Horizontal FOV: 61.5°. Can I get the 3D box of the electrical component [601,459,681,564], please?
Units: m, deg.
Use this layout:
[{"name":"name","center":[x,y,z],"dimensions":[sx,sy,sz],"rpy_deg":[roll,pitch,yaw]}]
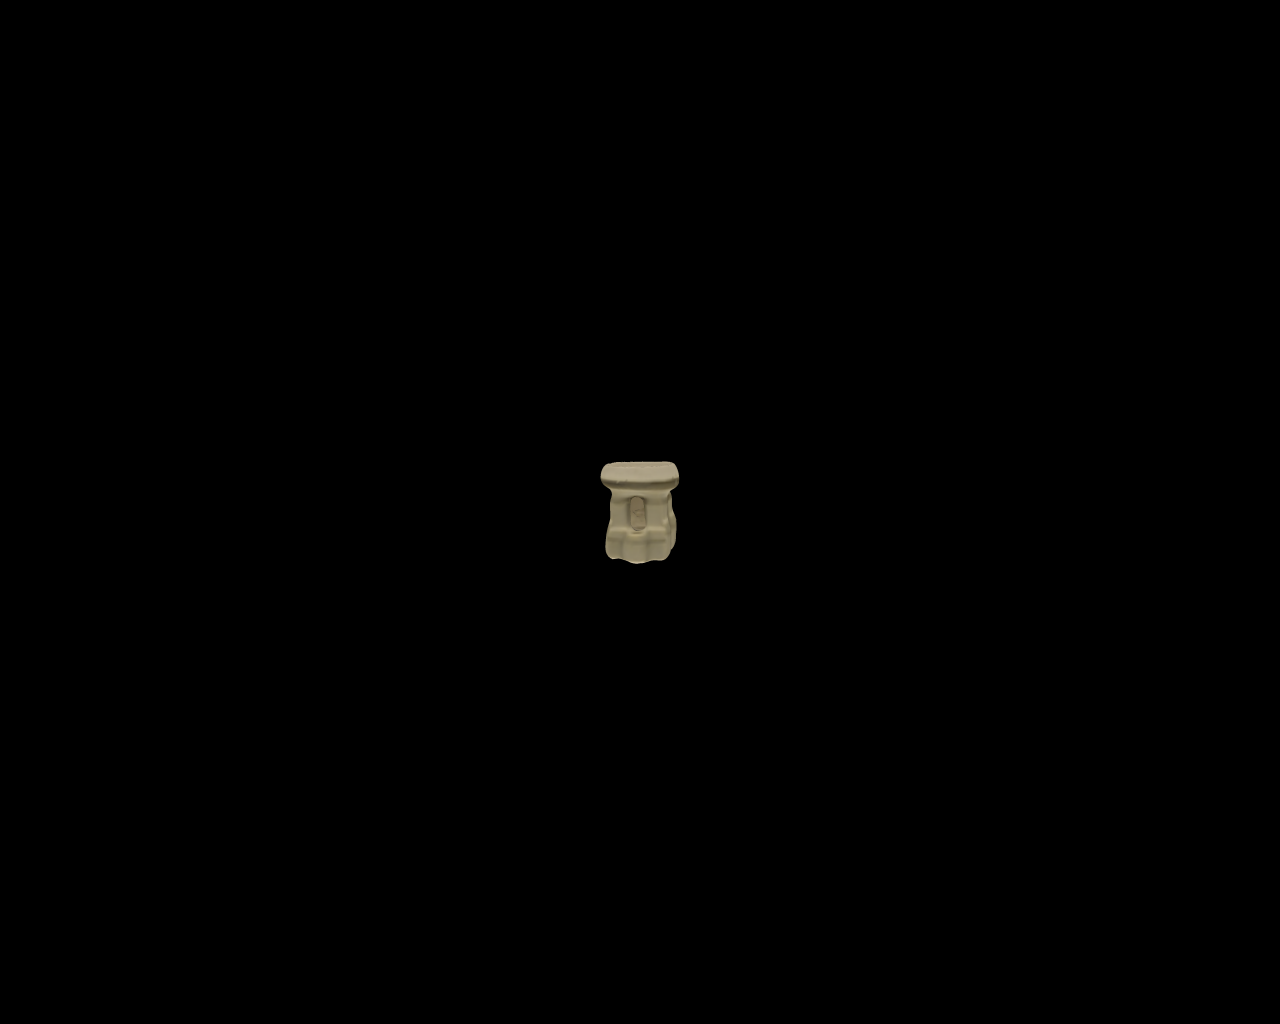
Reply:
[{"name":"electrical component","center":[0.001,-0.003,0.650],"dimensions":[0.048,0.055,0.066],"rpy_deg":[1,9,7]}]
